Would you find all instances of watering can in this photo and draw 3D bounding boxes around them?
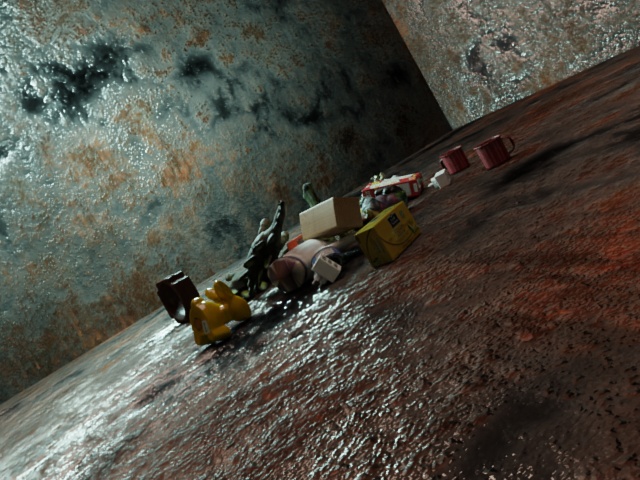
[{"bbox_3d":[-0.014,0.050,1.508,0.343,0.104,0.228,-26,5,45],"label":"watering can"}]

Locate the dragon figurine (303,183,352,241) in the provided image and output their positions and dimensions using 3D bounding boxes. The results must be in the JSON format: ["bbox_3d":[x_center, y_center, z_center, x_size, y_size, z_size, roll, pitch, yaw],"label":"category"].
[{"bbox_3d":[0.005,-0.088,1.752,0.123,0.244,0.404,-32,-9,-18],"label":"dragon figurine"}]

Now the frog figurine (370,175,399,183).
[{"bbox_3d":[0.318,-0.242,2.384,0.159,0.125,0.135,8,-24,-6],"label":"frog figurine"}]
